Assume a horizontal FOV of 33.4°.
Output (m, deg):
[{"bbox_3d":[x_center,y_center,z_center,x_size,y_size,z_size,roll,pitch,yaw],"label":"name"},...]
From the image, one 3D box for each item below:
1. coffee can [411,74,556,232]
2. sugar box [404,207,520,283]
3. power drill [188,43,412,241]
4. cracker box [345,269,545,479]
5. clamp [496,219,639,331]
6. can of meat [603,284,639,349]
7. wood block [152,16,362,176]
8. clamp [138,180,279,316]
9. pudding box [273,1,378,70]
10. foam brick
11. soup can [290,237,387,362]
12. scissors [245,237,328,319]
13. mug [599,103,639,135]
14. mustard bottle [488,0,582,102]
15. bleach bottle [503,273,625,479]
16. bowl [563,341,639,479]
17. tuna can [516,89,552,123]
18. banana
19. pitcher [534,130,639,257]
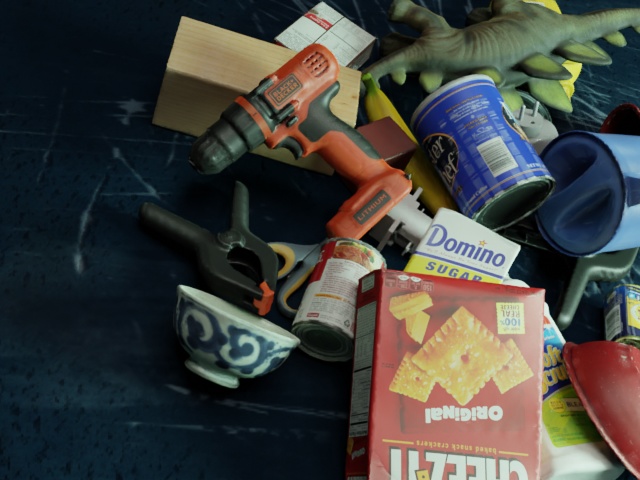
[{"bbox_3d":[0.174,-0.092,1.146,0.102,0.103,0.140,-13,64,-30],"label":"coffee can"},{"bbox_3d":[0.118,0.060,1.053,0.093,0.048,0.176,28,69,8],"label":"sugar box"},{"bbox_3d":[-0.014,-0.080,1.077,0.184,0.057,0.187,-41,94,-8],"label":"power drill"},{"bbox_3d":[0.113,0.141,0.955,0.164,0.072,0.213,8,75,-14],"label":"cracker box"},{"bbox_3d":[0.280,0.007,1.203,0.209,0.036,0.165,-20,61,-35],"label":"clamp"},{"bbox_3d":[0.353,0.101,1.142,0.102,0.058,0.084,19,46,-7],"label":"can of meat"},{"bbox_3d":[-0.068,-0.156,1.164,0.206,0.091,0.090,15,49,-9],"label":"wood block"},{"bbox_3d":[-0.086,0.002,1.051,0.120,0.039,0.172,-28,59,-30],"label":"clamp"},{"bbox_3d":[0.004,-0.231,1.289,0.090,0.039,0.113,36,51,8],"label":"pudding box"},{"bbox_3d":[0.060,-0.088,1.167,0.052,0.078,0.051,-23,65,-34],"label":"foam brick"},{"bbox_3d":[0.018,0.058,1.024,0.068,0.069,0.102,23,57,-3],"label":"soup can"},{"bbox_3d":[-0.007,0.001,1.110,0.096,0.016,0.201,28,48,2],"label":"scissors"},{"bbox_3d":[0.401,-0.104,1.312,0.081,0.093,0.117,11,65,-20],"label":"mug"},{"bbox_3d":[0.289,-0.245,1.398,0.096,0.058,0.191,1,52,-19],"label":"mustard bottle"},{"bbox_3d":[0.206,0.130,1.058,0.102,0.068,0.251,0,51,-24],"label":"bleach bottle"},{"bbox_3d":[0.302,0.155,1.025,0.162,0.055,0.162,44,23,-24],"label":"bowl"},{"bbox_3d":[0.241,-0.147,1.315,0.086,0.034,0.086,11,50,-13],"label":"tuna can"},{"bbox_3d":[0.098,-0.094,1.198,0.037,0.069,0.198,-34,77,9],"label":"banana"},{"bbox_3d":[0.369,-0.054,1.176,0.242,0.145,0.149,-4,46,-33],"label":"pitcher"}]
